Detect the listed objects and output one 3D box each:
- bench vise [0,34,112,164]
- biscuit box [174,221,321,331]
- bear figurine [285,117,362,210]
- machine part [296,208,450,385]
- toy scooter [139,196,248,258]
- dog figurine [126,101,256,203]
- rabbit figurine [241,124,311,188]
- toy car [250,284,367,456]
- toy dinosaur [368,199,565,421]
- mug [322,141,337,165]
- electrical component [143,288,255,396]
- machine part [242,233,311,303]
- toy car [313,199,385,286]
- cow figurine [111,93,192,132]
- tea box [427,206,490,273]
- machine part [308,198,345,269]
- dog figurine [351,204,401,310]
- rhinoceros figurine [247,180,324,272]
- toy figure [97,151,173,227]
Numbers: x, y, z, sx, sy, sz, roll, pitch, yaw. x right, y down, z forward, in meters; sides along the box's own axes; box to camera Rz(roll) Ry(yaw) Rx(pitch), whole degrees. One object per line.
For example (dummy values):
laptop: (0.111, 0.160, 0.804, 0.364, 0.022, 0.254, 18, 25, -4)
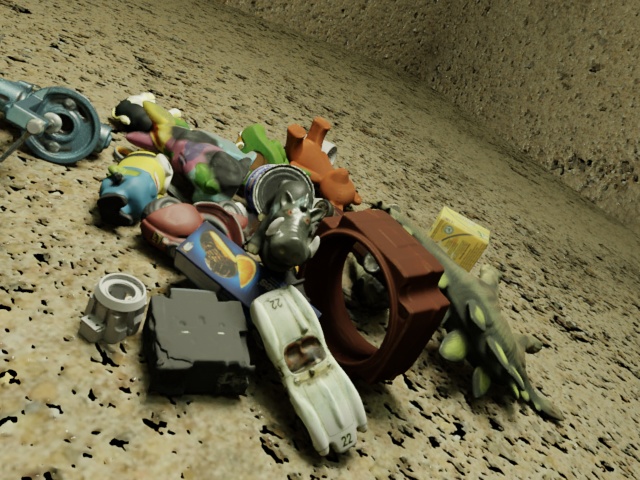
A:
bench vise: (-0.438, -0.195, 0.828, 0.223, 0.129, 0.241, 36, 5, -22)
biscuit box: (-0.097, 0.066, 0.711, 0.203, 0.059, 0.063, 38, 58, 4)
bear figurine: (0.012, -0.155, 1.166, 0.120, 0.131, 0.196, -25, 59, -39)
machine part: (0.059, 0.075, 0.730, 0.087, 0.201, 0.201, -7, 42, -40)
toy scooter: (-0.170, -0.002, 0.805, 0.184, 0.075, 0.135, -5, 51, -46)
dog figurine: (-0.235, -0.150, 0.942, 0.219, 0.108, 0.192, 29, 22, -10)
rabbit figurine: (-0.097, -0.153, 1.095, 0.159, 0.121, 0.170, 34, 12, 5)
toy car: (-0.016, 0.149, 0.626, 0.073, 0.056, 0.202, -22, 73, -26)
toy dinosaur: (0.233, 0.111, 0.834, 0.471, 0.105, 0.198, 51, 27, -2)
mug: (-0.030, -0.202, 1.293, 0.107, 0.080, 0.109, 29, 62, 18)
electrical component: (-0.146, 0.114, 0.630, 0.115, 0.058, 0.134, 8, 34, -29)
machine part: (-0.062, 0.049, 0.770, 0.039, 0.084, 0.139, -24, 73, -30)
toy car: (0.059, 0.004, 0.856, 0.089, 0.053, 0.202, 18, 22, -52)
cow figurine: (-0.327, -0.227, 1.061, 0.167, 0.068, 0.098, 33, 33, 19)
tea box: (0.223, 0.037, 0.982, 0.098, 0.169, 0.068, 31, 27, 5)
machine part: (-0.002, -0.003, 0.953, 0.079, 0.079, 0.243, 19, 27, -16)
dog figurine: (0.113, 0.056, 0.965, 0.172, 0.121, 0.190, 38, 46, -45)
rhinoceros figurine: (-0.039, -0.018, 0.714, 0.073, 0.112, 0.190, 32, 24, -14)
toy figure: (-0.291, -0.086, 0.834, 0.089, 0.082, 0.180, 25, 29, -6)
